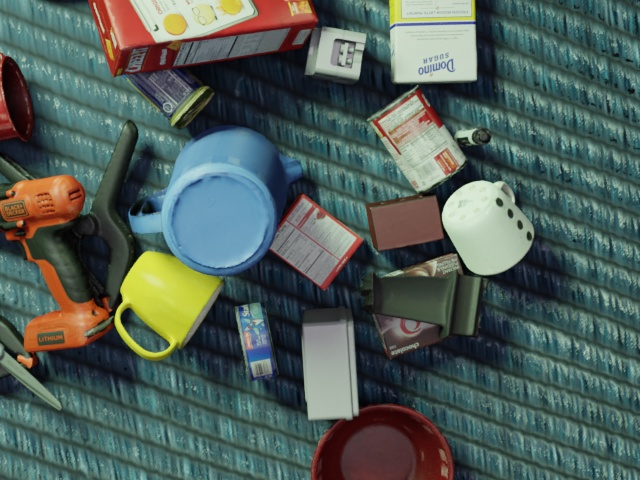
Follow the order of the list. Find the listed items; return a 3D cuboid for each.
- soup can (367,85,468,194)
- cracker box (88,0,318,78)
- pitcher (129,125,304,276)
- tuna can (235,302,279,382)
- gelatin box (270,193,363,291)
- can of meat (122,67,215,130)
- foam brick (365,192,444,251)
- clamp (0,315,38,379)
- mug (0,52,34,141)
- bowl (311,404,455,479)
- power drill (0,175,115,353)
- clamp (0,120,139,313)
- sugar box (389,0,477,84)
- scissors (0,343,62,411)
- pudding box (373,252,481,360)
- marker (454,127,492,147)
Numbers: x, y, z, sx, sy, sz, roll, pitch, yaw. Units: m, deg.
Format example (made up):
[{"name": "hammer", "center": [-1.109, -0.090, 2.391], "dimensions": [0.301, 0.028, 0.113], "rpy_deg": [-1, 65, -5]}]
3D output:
[{"name": "soup can", "center": [0.108, -0.110, 1.178], "dimensions": [0.068, 0.068, 0.102], "rpy_deg": [-35, 96, 1]}, {"name": "cracker box", "center": [-0.130, -0.265, 1.099], "dimensions": [0.213, 0.072, 0.164], "rpy_deg": [-13, 74, -22]}, {"name": "pitcher", "center": [-0.107, -0.037, 1.088], "dimensions": [0.145, 0.243, 0.149], "rpy_deg": [32, 99, -7]}, {"name": "tuna can", "center": [-0.070, 0.112, 1.180], "dimensions": [0.033, 0.086, 0.086], "rpy_deg": [-11, 95, -3]}, {"name": "gelatin box", "center": [-0.008, 0.001, 1.202], "dimensions": [0.089, 0.030, 0.073], "rpy_deg": [37, 94, -5]}, {"name": "can of meat", "center": [-0.165, -0.169, 1.146], "dimensions": [0.084, 0.102, 0.057], "rpy_deg": [43, 93, -3]}, {"name": "foam brick", "center": [0.095, -0.021, 1.192], "dimensions": [0.078, 0.053, 0.051], "rpy_deg": [-11, 95, -2]}, {"name": "clamp", "center": [-0.400, 0.103, 1.191], "dimensions": [0.171, 0.039, 0.120], "rpy_deg": [8, 98, -4]}, {"name": "mug", "center": [-0.365, -0.155, 1.152], "dimensions": [0.081, 0.093, 0.117], "rpy_deg": [-10, 65, 3]}, {"name": "bowl", "center": [0.069, 0.259, 1.213], "dimensions": [0.162, 0.055, 0.162], "rpy_deg": [0, 95, -2]}, {"name": "power drill", "center": [-0.311, 0.027, 1.156], "dimensions": [0.185, 0.057, 0.187], "rpy_deg": [-7, 107, 33]}, {"name": "clamp", "center": [-0.269, -0.021, 1.185], "dimensions": [0.164, 0.036, 0.210], "rpy_deg": [-6, 99, 7]}, {"name": "sugar box", "center": [0.124, -0.261, 1.178], "dimensions": [0.093, 0.048, 0.176], "rpy_deg": [-1, 98, -4]}, {"name": "scissors", "center": [-0.352, 0.100, 1.163], "dimensions": [0.202, 0.016, 0.096], "rpy_deg": [26, 92, 0]}, {"name": "pudding box", "center": [0.115, 0.073, 1.207], "dimensions": [0.113, 0.039, 0.090], "rpy_deg": [-19, 96, -1]}, {"name": "marker", "center": [0.165, -0.111, 1.153], "dimensions": [0.020, 0.121, 0.020], "rpy_deg": [0, 95, -3]}]
